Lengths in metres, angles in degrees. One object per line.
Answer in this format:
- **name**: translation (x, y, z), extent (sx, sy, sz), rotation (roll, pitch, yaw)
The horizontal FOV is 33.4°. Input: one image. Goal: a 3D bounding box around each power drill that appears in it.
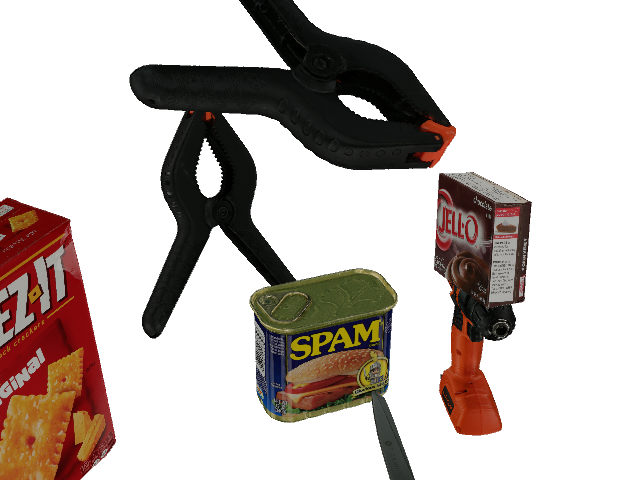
- **power drill**: translation (0.168, 0.112, 1.148), extent (0.057, 0.188, 0.184), rotation (-2, 24, -4)

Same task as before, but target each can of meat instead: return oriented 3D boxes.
- **can of meat**: translation (0.002, 0.076, 0.768), extent (0.102, 0.084, 0.057), rotation (-11, 32, -19)

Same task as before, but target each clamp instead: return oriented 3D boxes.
- **clamp**: translation (-0.088, -0.021, 0.972), extent (0.164, 0.210, 0.036), rotation (-2, 2, -36)
- **clamp**: translation (-0.014, -0.082, 0.575), extent (0.171, 0.120, 0.039), rotation (33, -26, 7)

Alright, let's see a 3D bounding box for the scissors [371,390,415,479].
- **scissors**: translation (0.069, 0.154, 0.597), extent (0.096, 0.016, 0.201), rotation (7, 31, 3)

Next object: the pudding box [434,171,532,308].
- **pudding box**: translation (0.135, -0.003, 0.902), extent (0.039, 0.090, 0.114), rotation (-5, 17, -19)

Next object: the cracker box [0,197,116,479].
- **cracker box**: translation (-0.229, 0.104, 0.741), extent (0.072, 0.214, 0.164), rotation (16, 37, 26)
